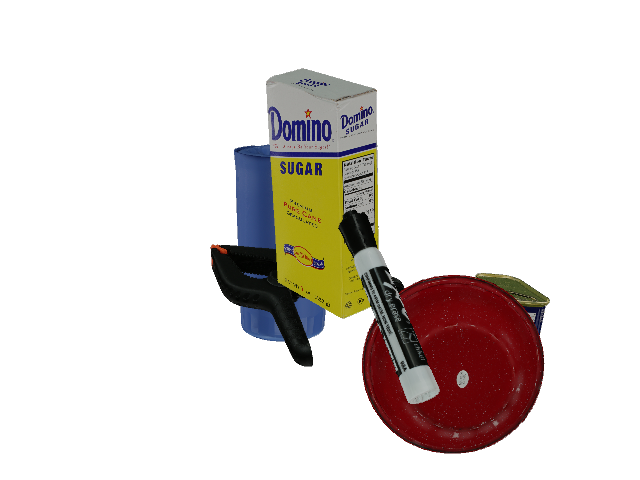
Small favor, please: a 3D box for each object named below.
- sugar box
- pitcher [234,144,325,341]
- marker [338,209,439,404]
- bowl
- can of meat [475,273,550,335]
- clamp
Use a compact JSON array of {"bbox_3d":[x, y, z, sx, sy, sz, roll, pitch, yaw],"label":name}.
[{"bbox_3d":[0.002,-0.037,0.828,0.048,0.176,0.093,-21,28,-32],"label":"sugar box"},{"bbox_3d":[-0.045,0.002,1.345,0.145,0.243,0.148,10,14,38],"label":"pitcher"},{"bbox_3d":[0.037,0.035,0.610,0.020,0.121,0.020,-17,-25,-9],"label":"marker"},{"bbox_3d":[0.117,0.113,0.920,0.162,0.162,0.055,0,5,0],"label":"bowl"},{"bbox_3d":[0.206,0.092,1.190,0.057,0.084,0.102,4,14,-17],"label":"can of meat"},{"bbox_3d":[-0.040,0.055,1.107,0.210,0.036,0.164,19,35,27],"label":"clamp"}]
